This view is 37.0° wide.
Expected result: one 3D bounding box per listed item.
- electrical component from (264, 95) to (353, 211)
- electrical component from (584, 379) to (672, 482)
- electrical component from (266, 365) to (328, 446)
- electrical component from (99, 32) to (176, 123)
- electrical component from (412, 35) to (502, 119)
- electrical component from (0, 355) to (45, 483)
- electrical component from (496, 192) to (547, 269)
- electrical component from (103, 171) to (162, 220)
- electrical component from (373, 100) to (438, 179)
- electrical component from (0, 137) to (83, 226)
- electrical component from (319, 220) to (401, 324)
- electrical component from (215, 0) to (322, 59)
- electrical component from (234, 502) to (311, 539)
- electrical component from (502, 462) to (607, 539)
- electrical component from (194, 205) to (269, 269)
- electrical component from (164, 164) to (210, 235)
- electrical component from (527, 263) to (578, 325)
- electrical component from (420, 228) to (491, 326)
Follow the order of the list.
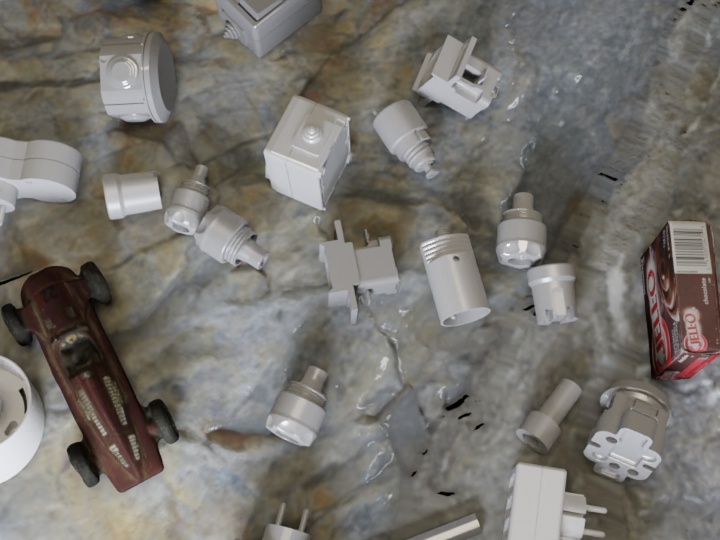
[{"bbox_3d":[-0.047,-0.104,0.924,0.061,0.096,0.061,23,73,9],"label":"electrical component"},{"bbox_3d":[0.216,0.125,0.858,0.058,0.078,0.057,23,54,7],"label":"electrical component"},{"bbox_3d":[-0.047,0.109,0.878,0.043,0.043,0.062,23,71,8],"label":"electrical component"},{"bbox_3d":[-0.197,-0.170,0.958,0.051,0.080,0.080,-2,71,5],"label":"electrical component"},{"bbox_3d":[0.088,-0.169,0.961,0.064,0.081,0.042,28,72,-14],"label":"electrical component"},{"bbox_3d":[-0.310,0.120,0.877,0.099,0.064,0.099,3,58,-4],"label":"electrical component"},{"bbox_3d":[0.140,-0.036,0.927,0.043,0.043,0.062,5,70,2],"label":"electrical component"},{"bbox_3d":[-0.199,-0.067,0.943,0.046,0.040,0.040,-9,71,-9],"label":"electrical component"},{"bbox_3d":[0.044,-0.115,0.957,0.040,0.040,0.078,-29,73,-9],"label":"electrical component"},{"bbox_3d":[-0.317,-0.073,0.938,0.138,0.052,0.073,5,71,2],"label":"electrical component"},{"bbox_3d":[0.000,0.000,0.916,0.064,0.042,0.081,-9,72,-5],"label":"electrical component"},{"bbox_3d":[-0.090,-0.248,0.993,0.096,0.061,0.061,-41,75,-13],"label":"electrical component"},{"bbox_3d":[-0.061,0.222,0.838,0.077,0.044,0.079,14,71,5],"label":"electrical component"},{"bbox_3d":[0.155,0.192,0.845,0.077,0.047,0.065,9,71,4],"label":"electrical component"},{"bbox_3d":[-0.108,-0.024,0.925,0.062,0.043,0.043,33,74,9],"label":"electrical component"},{"bbox_3d":[-0.147,-0.064,0.943,0.035,0.035,0.061,14,70,5],"label":"electrical component"},{"bbox_3d":[0.164,0.021,0.910,0.040,0.040,0.046,-5,77,-2],"label":"electrical component"},{"bbox_3d":[0.079,0.003,0.914,0.043,0.043,0.081,-13,71,-4],"label":"electrical component"}]
